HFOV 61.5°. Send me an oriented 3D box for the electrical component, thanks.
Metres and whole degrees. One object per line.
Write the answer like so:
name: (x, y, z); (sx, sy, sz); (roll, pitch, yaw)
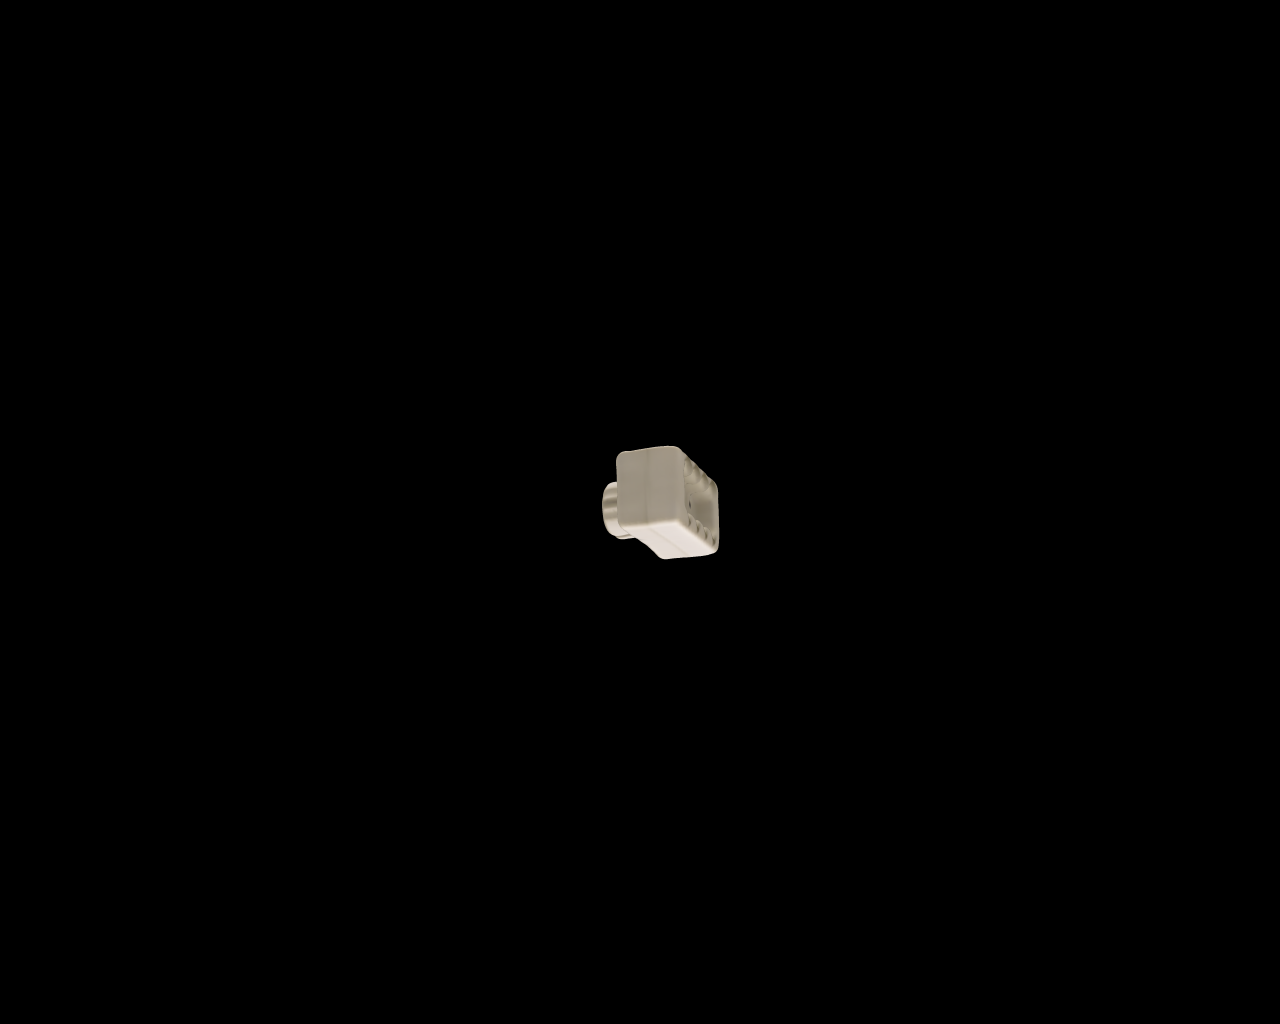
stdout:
electrical component: (0.001, -0.003, 0.650); (0.076, 0.047, 0.083); (-6, -17, 19)
